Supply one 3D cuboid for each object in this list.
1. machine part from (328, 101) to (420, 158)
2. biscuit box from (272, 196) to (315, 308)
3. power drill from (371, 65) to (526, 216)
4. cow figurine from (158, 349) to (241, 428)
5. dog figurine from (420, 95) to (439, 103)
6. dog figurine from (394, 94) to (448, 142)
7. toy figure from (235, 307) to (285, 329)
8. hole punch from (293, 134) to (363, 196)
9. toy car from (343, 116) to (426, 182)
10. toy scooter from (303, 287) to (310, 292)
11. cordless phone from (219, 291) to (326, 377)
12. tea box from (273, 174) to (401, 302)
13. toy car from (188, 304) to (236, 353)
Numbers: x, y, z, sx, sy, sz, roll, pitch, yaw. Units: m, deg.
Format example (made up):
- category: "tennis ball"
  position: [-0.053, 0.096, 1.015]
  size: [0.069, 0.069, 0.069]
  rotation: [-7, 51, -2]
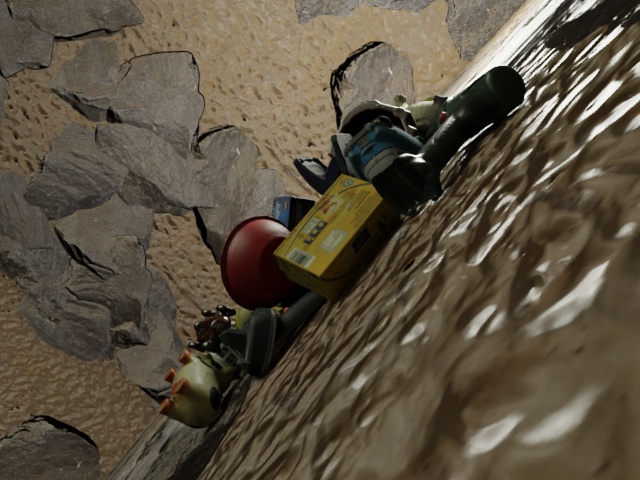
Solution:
- category: "machine part"
  position: [0.105, -0.175, 1.020]
  size: [0.179, 0.179, 0.056]
  rotation: [-48, -30, 7]
- category: "biscuit box"
  position: [-0.056, 0.022, 0.981]
  size: [0.059, 0.063, 0.202]
  rotation: [1, 85, 50]
- category: "power drill"
  position: [0.165, -0.128, 0.732]
  size: [0.207, 0.086, 0.232]
  rotation: [-42, 3, -22]
- category: "cow figurine"
  position: [-0.203, 0.254, 0.937]
  size: [0.085, 0.127, 0.195]
  rotation: [-49, 17, 4]
- category: "dog figurine"
  position: [0.225, -0.266, 1.265]
  size: [0.191, 0.108, 0.219]
  rotation: [-5, -2, -35]
- category: "dog figurine"
  position: [0.200, -0.203, 1.065]
  size: [0.191, 0.121, 0.172]
  rotation: [-117, 33, -69]
- category: "toy figure"
  position: [-0.127, 0.163, 1.050]
  size: [0.180, 0.089, 0.082]
  rotation: [158, 121, -74]
- category: "hole punch"
  position: [0.024, -0.111, 0.915]
  size: [0.092, 0.115, 0.142]
  rotation: [-23, 1, 18]
- category: "toy car"
  position: [0.118, -0.116, 0.853]
  size: [0.109, 0.161, 0.103]
  rotation: [-39, 50, 23]
- category: "toy scooter"
  position: [0.034, 0.002, 0.925]
  size: [0.184, 0.075, 0.135]
  rotation: [-52, 3, 24]
- category: "cordless phone"
  position: [-0.063, 0.130, 0.857]
  size: [0.184, 0.089, 0.146]
  rotation: [-38, -2, -19]
- category: "tea box"
  position: [0.027, -0.007, 0.773]
  size: [0.169, 0.098, 0.068]
  rotation: [-48, -41, -20]
- category: "toy car"
  position: [-0.220, 0.176, 1.061]
  size: [0.202, 0.053, 0.089]
  rotation: [-20, 49, 64]
